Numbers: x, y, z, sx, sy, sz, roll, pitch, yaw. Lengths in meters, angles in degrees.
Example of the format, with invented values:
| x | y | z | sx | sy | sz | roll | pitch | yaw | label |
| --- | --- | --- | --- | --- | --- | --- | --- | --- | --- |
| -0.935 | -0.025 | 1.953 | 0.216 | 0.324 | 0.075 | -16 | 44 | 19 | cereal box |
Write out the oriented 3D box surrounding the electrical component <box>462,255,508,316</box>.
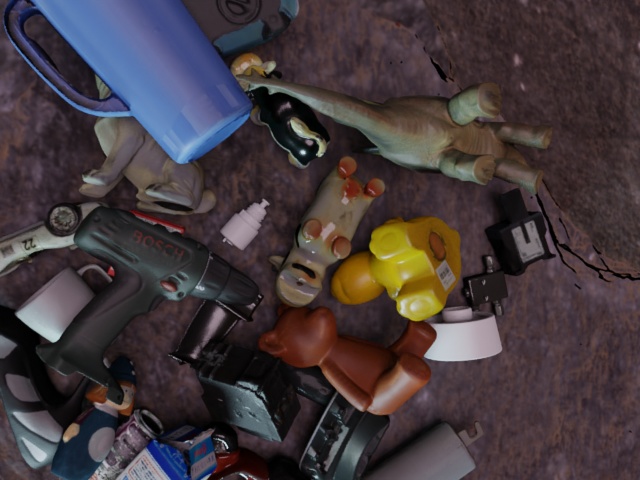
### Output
| x | y | z | sx | sy | sz | roll | pitch | yaw | label |
| --- | --- | --- | --- | --- | --- | --- | --- | --- | --- |
| 0.242 | 0.071 | 0.793 | 0.063 | 0.021 | 0.094 | -12 | 96 | -9 | electrical component |

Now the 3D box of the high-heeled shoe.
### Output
| x | y | z | sx | sy | sz | roll | pitch | yaw | label |
| --- | --- | --- | --- | --- | --- | --- | --- | --- | --- |
| -0.396 | 0.171 | 0.654 | 0.248 | 0.086 | 0.145 | 35 | 87 | -16 | high-heeled shoe |

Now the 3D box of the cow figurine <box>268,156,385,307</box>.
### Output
| x | y | z | sx | sy | sz | roll | pitch | yaw | label |
| --- | --- | --- | --- | --- | --- | --- | --- | --- | --- |
| -0.001 | -0.002 | 0.707 | 0.085 | 0.127 | 0.195 | 30 | 74 | -8 | cow figurine |

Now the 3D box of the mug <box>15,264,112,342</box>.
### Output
| x | y | z | sx | sy | sz | roll | pitch | yaw | label |
| --- | --- | --- | --- | --- | --- | --- | --- | --- | --- |
| -0.301 | 0.091 | 0.677 | 0.107 | 0.081 | 0.109 | 53 | 51 | -17 | mug |

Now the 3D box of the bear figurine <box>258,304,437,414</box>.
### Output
| x | y | z | sx | sy | sz | roll | pitch | yaw | label |
| --- | --- | --- | --- | --- | --- | --- | --- | --- | --- |
| 0.032 | 0.130 | 0.687 | 0.196 | 0.120 | 0.132 | 35 | 119 | 3 | bear figurine |

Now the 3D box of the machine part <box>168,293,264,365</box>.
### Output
| x | y | z | sx | sy | sz | roll | pitch | yaw | label |
| --- | --- | --- | --- | --- | --- | --- | --- | --- | --- |
| -0.142 | 0.112 | 0.721 | 0.084 | 0.039 | 0.139 | 40 | 85 | -15 | machine part |

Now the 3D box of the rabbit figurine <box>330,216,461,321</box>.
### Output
| x | y | z | sx | sy | sz | roll | pitch | yaw | label |
| --- | --- | --- | --- | --- | --- | --- | --- | --- | --- |
| 0.089 | 0.028 | 0.707 | 0.173 | 0.162 | 0.121 | -28 | 103 | 37 | rabbit figurine |

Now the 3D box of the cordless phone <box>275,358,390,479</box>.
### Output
| x | y | z | sx | sy | sz | roll | pitch | yaw | label |
| --- | --- | --- | --- | --- | --- | --- | --- | --- | --- |
| -0.008 | 0.244 | 0.743 | 0.184 | 0.089 | 0.146 | 28 | 90 | 0 | cordless phone |

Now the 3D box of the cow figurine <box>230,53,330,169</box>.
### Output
| x | y | z | sx | sy | sz | roll | pitch | yaw | label |
| --- | --- | --- | --- | --- | --- | --- | --- | --- | --- |
| -0.055 | -0.169 | 0.687 | 0.068 | 0.098 | 0.167 | -42 | 100 | 2 | cow figurine |

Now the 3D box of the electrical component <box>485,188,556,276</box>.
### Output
| x | y | z | sx | sy | sz | roll | pitch | yaw | label |
| --- | --- | --- | --- | --- | --- | --- | --- | --- | --- |
| 0.285 | -0.014 | 0.782 | 0.075 | 0.048 | 0.119 | -27 | 97 | -8 | electrical component |

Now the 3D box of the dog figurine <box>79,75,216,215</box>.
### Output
| x | y | z | sx | sy | sz | roll | pitch | yaw | label |
| --- | --- | --- | --- | --- | --- | --- | --- | --- | --- |
| -0.200 | -0.137 | 0.666 | 0.172 | 0.121 | 0.190 | 19 | 75 | -35 | dog figurine |

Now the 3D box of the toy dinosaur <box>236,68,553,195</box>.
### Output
| x | y | z | sx | sy | sz | roll | pitch | yaw | label |
| --- | --- | --- | --- | --- | --- | --- | --- | --- | --- |
| 0.128 | -0.127 | 0.652 | 0.471 | 0.199 | 0.105 | 12 | 92 | -43 | toy dinosaur |

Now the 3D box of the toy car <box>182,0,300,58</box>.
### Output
| x | y | z | sx | sy | sz | roll | pitch | yaw | label |
| --- | --- | --- | --- | --- | --- | --- | --- | --- | --- |
| -0.111 | -0.279 | 0.666 | 0.162 | 0.103 | 0.109 | -31 | 102 | -2 | toy car |

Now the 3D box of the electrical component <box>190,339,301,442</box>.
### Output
| x | y | z | sx | sy | sz | roll | pitch | yaw | label |
| --- | --- | --- | --- | --- | --- | --- | --- | --- | --- |
| -0.090 | 0.198 | 0.685 | 0.058 | 0.115 | 0.134 | -53 | 139 | -41 | electrical component |

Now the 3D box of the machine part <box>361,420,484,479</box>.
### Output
| x | y | z | sx | sy | sz | roll | pitch | yaw | label |
| --- | --- | --- | --- | --- | --- | --- | --- | --- | --- |
| 0.132 | 0.335 | 0.764 | 0.243 | 0.079 | 0.079 | -31 | 99 | -8 | machine part |

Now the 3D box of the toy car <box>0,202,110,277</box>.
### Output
| x | y | z | sx | sy | sz | roll | pitch | yaw | label |
| --- | --- | --- | --- | --- | --- | --- | --- | --- | --- |
| -0.354 | 0.003 | 0.656 | 0.202 | 0.073 | 0.056 | -24 | 97 | -8 | toy car |

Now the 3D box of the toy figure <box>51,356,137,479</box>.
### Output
| x | y | z | sx | sy | sz | roll | pitch | yaw | label |
| --- | --- | --- | --- | --- | --- | --- | --- | --- | --- |
| -0.270 | 0.219 | 0.667 | 0.058 | 0.064 | 0.154 | 20 | 62 | 5 | toy figure |

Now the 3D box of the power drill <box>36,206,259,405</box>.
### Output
| x | y | z | sx | sy | sz | roll | pitch | yaw | label |
| --- | --- | --- | --- | --- | --- | --- | --- | --- | --- |
| -0.206 | 0.084 | 0.635 | 0.232 | 0.086 | 0.207 | 38 | 80 | -24 | power drill |

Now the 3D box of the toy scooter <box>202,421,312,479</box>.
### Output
| x | y | z | sx | sy | sz | roll | pitch | yaw | label |
| --- | --- | --- | --- | --- | --- | --- | --- | --- | --- |
| -0.109 | 0.340 | 0.723 | 0.184 | 0.075 | 0.135 | 33 | 88 | -8 | toy scooter |
